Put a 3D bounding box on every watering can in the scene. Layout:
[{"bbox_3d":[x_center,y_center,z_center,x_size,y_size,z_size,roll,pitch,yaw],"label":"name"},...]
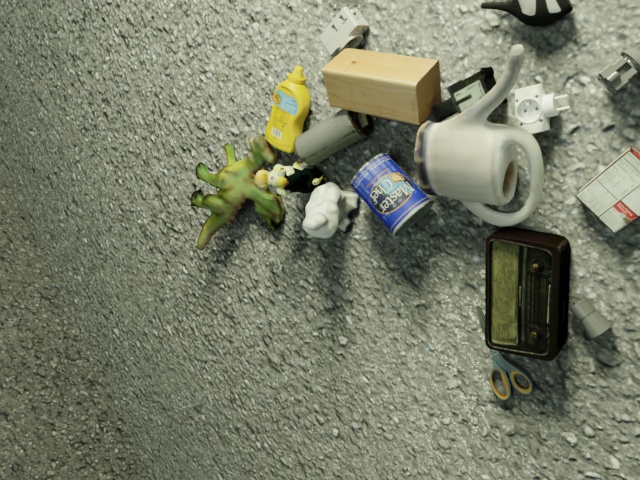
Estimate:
[{"bbox_3d":[0.267,-0.167,0.886,0.225,0.106,0.340,12,136,37],"label":"watering can"}]

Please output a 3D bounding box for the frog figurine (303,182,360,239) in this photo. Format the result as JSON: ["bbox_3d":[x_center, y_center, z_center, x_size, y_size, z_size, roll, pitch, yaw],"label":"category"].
[{"bbox_3d":[0.003,-0.057,1.139,0.124,0.161,0.135,52,131,14],"label":"frog figurine"}]

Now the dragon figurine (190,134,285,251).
[{"bbox_3d":[-0.204,-0.099,1.346,0.244,0.124,0.402,27,122,21],"label":"dragon figurine"}]
